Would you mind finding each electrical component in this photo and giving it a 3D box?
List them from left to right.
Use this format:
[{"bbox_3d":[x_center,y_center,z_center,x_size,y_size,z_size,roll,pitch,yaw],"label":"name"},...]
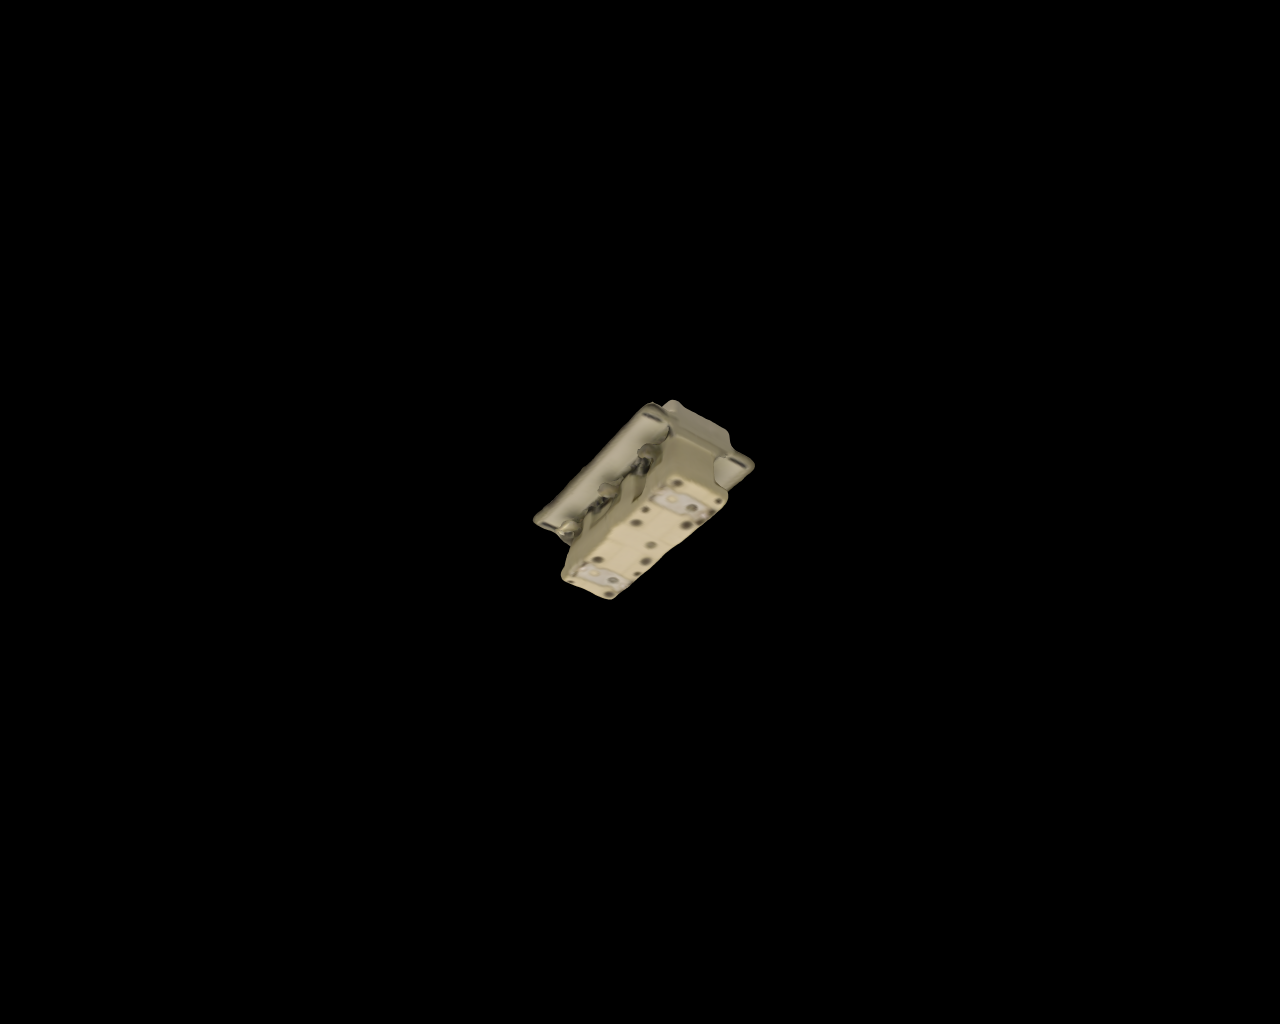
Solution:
[{"bbox_3d":[0.001,-0.003,0.650,0.079,0.063,0.121,27,-49,-26],"label":"electrical component"}]
